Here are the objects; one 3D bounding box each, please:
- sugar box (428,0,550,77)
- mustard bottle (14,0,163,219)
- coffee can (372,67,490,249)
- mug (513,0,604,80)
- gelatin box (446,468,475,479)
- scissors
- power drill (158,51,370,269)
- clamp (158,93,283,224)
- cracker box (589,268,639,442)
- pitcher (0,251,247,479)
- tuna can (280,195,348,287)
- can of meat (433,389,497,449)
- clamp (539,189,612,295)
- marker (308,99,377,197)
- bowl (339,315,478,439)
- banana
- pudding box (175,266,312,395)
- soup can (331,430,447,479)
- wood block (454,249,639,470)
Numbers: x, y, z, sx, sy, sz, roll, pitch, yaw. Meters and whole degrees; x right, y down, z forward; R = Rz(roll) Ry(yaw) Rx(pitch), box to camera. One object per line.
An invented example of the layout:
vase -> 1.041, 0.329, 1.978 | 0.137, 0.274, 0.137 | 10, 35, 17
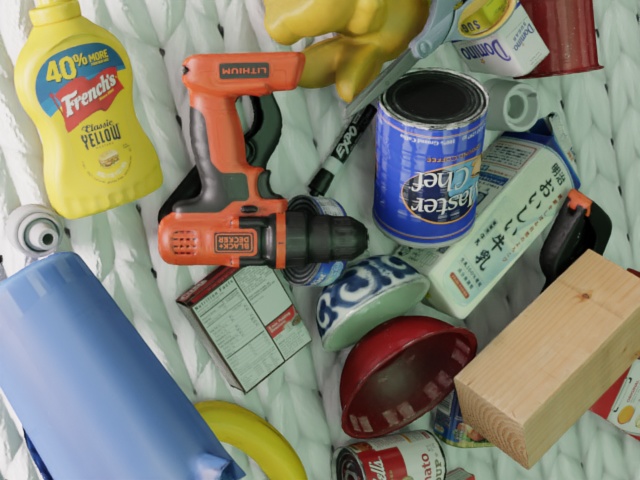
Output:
sugar box -> 0.141, -0.237, 1.031 | 0.048, 0.093, 0.176 | -43, 117, -13
mustard bottle -> -0.199, -0.120, 0.884 | 0.096, 0.058, 0.191 | -22, 110, -25
coffee can -> 0.102, -0.077, 1.009 | 0.102, 0.103, 0.140 | -22, 135, -24
mug -> 0.247, -0.214, 1.106 | 0.117, 0.093, 0.081 | -23, 108, -57
gelatin box -> 0.134, 0.303, 1.175 | 0.089, 0.030, 0.073 | -19, 109, -25
scissors -> 0.090, -0.194, 0.955 | 0.201, 0.016, 0.096 | -29, 113, -16
power drill -> -0.049, -0.067, 0.920 | 0.184, 0.057, 0.188 | -1, 96, -5
clamp -> -0.069, -0.074, 0.977 | 0.120, 0.039, 0.171 | 18, 95, -31
cracker box -> 0.391, 0.151, 1.247 | 0.213, 0.072, 0.164 | 32, 91, -36
pitcher -> -0.186, 0.140, 0.872 | 0.149, 0.145, 0.243 | -34, 87, -9
tuna can -> -0.007, 0.001, 1.002 | 0.033, 0.086, 0.086 | 3, 99, -32
can of meat -> 0.175, 0.176, 1.158 | 0.101, 0.058, 0.084 | 4, 101, -30
clamp -> 0.268, 0.034, 1.155 | 0.164, 0.036, 0.210 | -37, 141, -16
marker -> 0.025, -0.093, 1.038 | 0.020, 0.020, 0.121 | 36, 83, -30
bowl -> 0.077, 0.127, 1.069 | 0.162, 0.055, 0.162 | -25, 145, -19
banana -> -0.067, 0.208, 1.043 | 0.197, 0.037, 0.070 | 38, 104, -27
pudding box -> -0.070, 0.076, 1.009 | 0.090, 0.039, 0.113 | -37, 114, -18
soup can -> 0.071, 0.238, 1.105 | 0.102, 0.069, 0.068 | -6, 103, -29
wood block -> 0.242, 0.119, 1.081 | 0.206, 0.091, 0.090 | -40, 141, -19
